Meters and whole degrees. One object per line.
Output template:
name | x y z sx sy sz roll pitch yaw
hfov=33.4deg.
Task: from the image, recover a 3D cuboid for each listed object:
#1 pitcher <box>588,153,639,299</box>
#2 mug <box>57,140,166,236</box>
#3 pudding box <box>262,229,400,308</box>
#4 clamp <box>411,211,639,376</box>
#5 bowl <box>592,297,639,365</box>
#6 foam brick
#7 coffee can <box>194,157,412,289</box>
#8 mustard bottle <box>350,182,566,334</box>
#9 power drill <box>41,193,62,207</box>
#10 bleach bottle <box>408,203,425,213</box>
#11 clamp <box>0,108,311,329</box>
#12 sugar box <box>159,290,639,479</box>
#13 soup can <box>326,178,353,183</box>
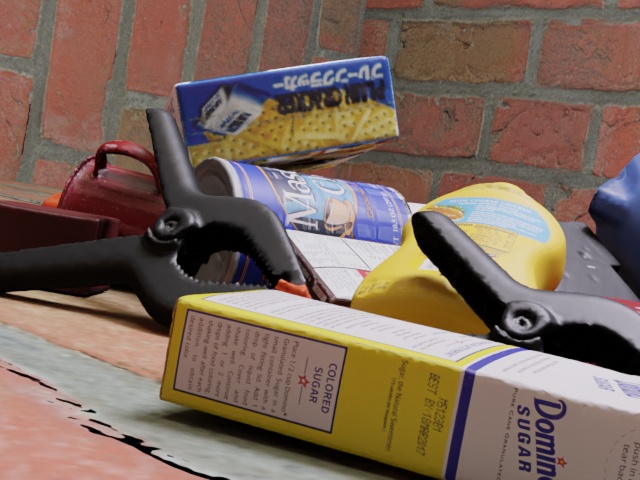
pitcher | 0.295 0.026 0.690 0.149 0.145 0.243 -26 22 0
mug | -0.138 -0.019 0.785 0.081 0.117 0.093 15 33 13
pudding box | 0.032 0.034 0.660 0.113 0.039 0.090 9 23 -30
clamp | 0.079 0.052 0.471 0.172 0.120 0.039 25 -32 34
bowl | 0.179 0.065 0.605 0.162 0.055 0.162 9 3 -1
foam brick | -0.182 0.005 0.717 0.078 0.053 0.051 10 3 4
coffee can | -0.019 0.004 0.740 0.140 0.103 0.103 8 3 -29
mustard bottle | 0.090 0.012 0.617 0.096 0.058 0.191 7 27 19
power drill | -0.253 -0.013 0.862 0.185 0.057 0.187 13 7 29
bleach bottle | 0.053 -0.010 1.305 0.251 0.102 0.068 10 6 12
clamp | -0.082 -0.006 0.637 0.210 0.164 0.036 18 -33 29
sugar box | 0.040 0.058 0.397 0.176 0.048 0.093 14 5 23
soup can | -0.006 0.001 0.846 0.068 0.102 0.068 9 2 -1
